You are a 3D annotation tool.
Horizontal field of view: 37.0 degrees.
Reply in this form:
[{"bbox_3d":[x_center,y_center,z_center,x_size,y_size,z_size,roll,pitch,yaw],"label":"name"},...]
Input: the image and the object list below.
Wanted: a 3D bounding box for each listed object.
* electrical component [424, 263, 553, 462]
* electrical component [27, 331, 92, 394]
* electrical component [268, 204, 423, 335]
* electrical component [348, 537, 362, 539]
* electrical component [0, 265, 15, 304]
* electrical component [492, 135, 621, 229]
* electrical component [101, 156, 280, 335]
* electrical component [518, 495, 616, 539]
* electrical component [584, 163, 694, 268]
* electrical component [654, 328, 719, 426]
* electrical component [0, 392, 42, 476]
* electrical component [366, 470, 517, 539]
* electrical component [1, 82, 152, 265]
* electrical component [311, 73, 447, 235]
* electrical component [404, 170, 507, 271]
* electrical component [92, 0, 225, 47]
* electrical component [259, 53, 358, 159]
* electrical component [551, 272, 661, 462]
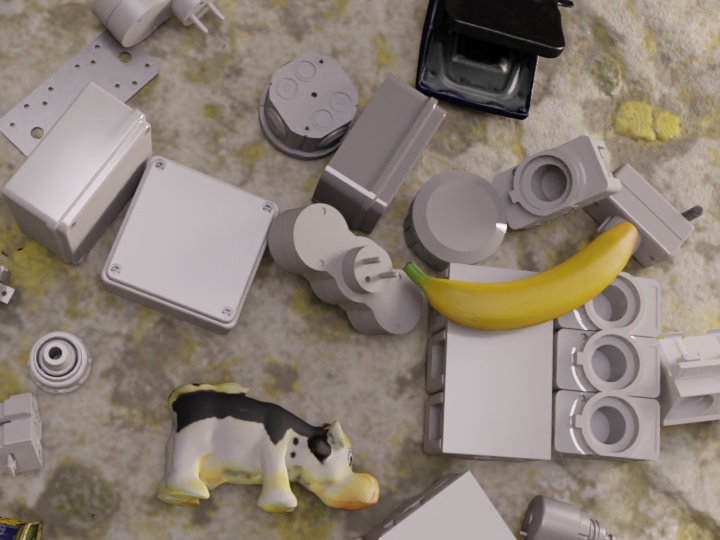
[{"bbox_3d":[0.104,0.077,0.874,0.089,0.061,0.150,6,77,-11],"label":"electrical component"},{"bbox_3d":[-0.226,0.066,0.806,0.048,0.062,0.048,3,77,-11],"label":"electrical component"},{"bbox_3d":[0.000,0.000,0.837,0.138,0.074,0.052,40,64,-27],"label":"electrical component"},{"bbox_3d":[0.003,0.259,0.817,0.059,0.053,0.095,-36,87,-17],"label":"electrical component"},{"bbox_3d":[-0.294,0.004,0.809,0.066,0.055,0.048,25,74,-5],"label":"electrical component"},{"bbox_3d":[0.163,-0.072,0.899,0.089,0.056,0.050,-24,82,26],"label":"electrical component"},{"bbox_3d":[-0.133,-0.018,0.847,0.109,0.056,0.108,22,74,-7],"label":"electrical component"},{"bbox_3d":[0.169,0.210,0.870,0.078,0.040,0.040,18,75,-9],"label":"electrical component"},{"bbox_3d":[0.229,-0.034,0.933,0.083,0.047,0.075,44,73,0],"label":"electrical component"},{"bbox_3d":[0.308,0.088,0.911,0.121,0.078,0.063,-4,50,-13],"label":"electrical component"},{"bbox_3d":[-0.266,0.123,0.791,0.055,0.048,0.066,-9,46,-8],"label":"electrical component"},{"bbox_3d":[0.084,0.243,0.834,0.089,0.061,0.150,-33,86,-16],"label":"electrical component"},{"bbox_3d":[-0.211,-0.070,0.816,0.056,0.108,0.108,34,73,0],"label":"electrical component"},{"bbox_3d":[0.016,-0.093,0.885,0.057,0.078,0.113,32,73,0],"label":"electrical component"},{"bbox_3d":[0.078,-0.039,0.900,0.080,0.051,0.080,3,77,-11],"label":"electrical component"},{"bbox_3d":[-0.145,-0.228,0.892,0.138,0.052,0.073,-43,89,-19],"label":"electrical component"},{"bbox_3d":[-0.042,-0.137,0.896,0.080,0.051,0.080,3,77,-11],"label":"electrical component"},{"bbox_3d":[0.198,0.080,0.894,0.089,0.061,0.150,7,77,-11],"label":"electrical component"}]
